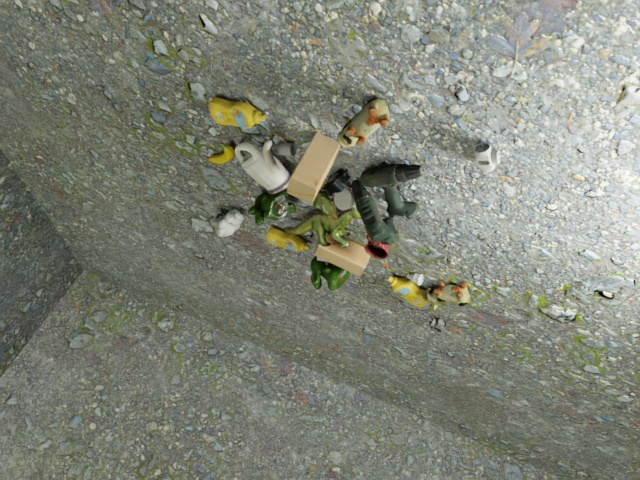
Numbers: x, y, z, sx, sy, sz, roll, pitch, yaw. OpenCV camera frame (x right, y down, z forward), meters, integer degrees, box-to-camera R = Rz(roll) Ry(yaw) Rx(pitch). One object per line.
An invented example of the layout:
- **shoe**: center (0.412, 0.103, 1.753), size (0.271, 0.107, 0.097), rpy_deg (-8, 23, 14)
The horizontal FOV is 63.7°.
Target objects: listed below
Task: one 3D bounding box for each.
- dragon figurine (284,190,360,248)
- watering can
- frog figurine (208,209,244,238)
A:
- **dragon figurine**: center (0.006, -0.099, 1.960), size (0.410, 0.125, 0.238), rpy_deg (6, 126, 28)
- **watering can**: center (-0.185, -0.258, 1.794), size (0.222, 0.105, 0.348), rpy_deg (43, 165, -23)
- **frog figurine**: center (-0.395, -0.073, 2.267), size (0.159, 0.123, 0.137), rpy_deg (-3, 172, 26)
